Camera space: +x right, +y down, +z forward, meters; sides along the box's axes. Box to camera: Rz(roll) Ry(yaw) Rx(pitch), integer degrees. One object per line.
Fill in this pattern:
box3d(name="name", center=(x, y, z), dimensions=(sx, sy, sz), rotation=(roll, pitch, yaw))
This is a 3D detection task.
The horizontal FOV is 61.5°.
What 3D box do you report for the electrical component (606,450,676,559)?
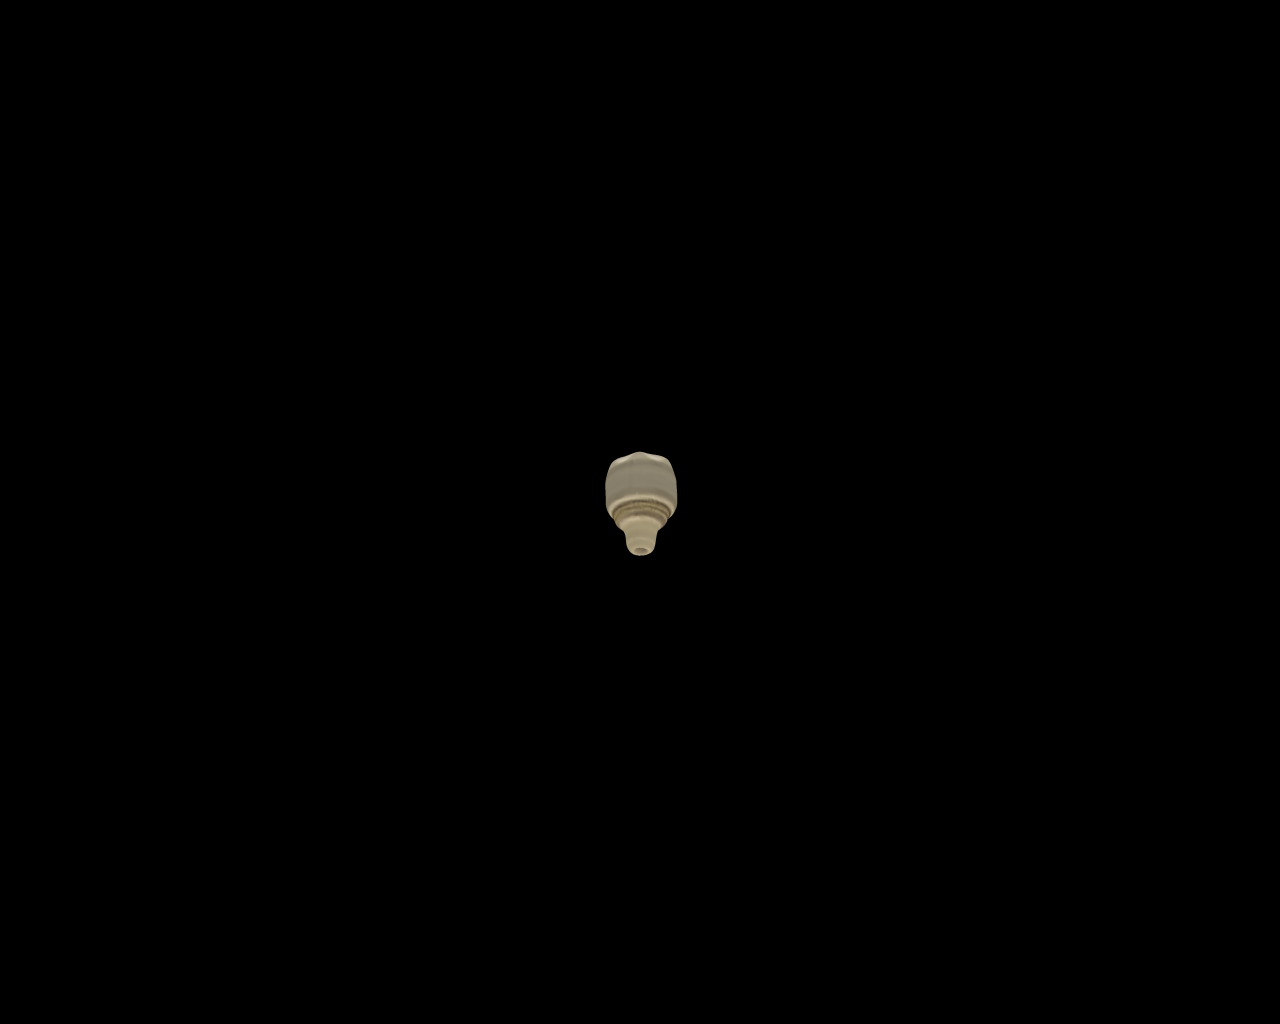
box3d(name="electrical component", center=(0.001, -0.003, 0.650), dimensions=(0.043, 0.062, 0.043), rotation=(0, -30, 0))
